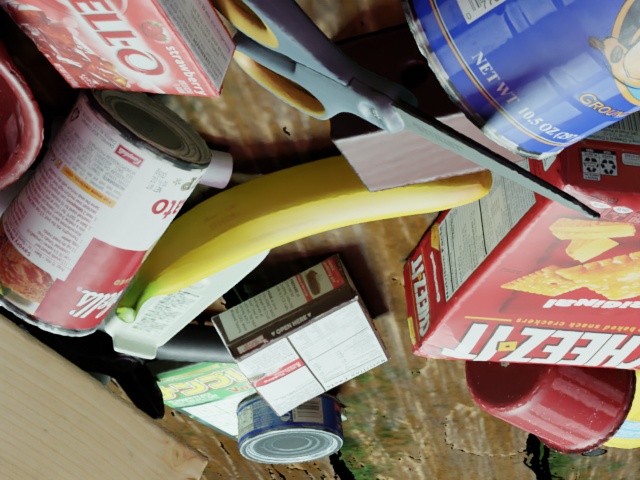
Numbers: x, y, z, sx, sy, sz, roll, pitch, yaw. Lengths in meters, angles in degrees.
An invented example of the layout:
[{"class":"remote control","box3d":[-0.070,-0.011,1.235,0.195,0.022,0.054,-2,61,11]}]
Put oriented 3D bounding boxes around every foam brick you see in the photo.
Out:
[{"class":"foam brick","box3d":[0.048,-0.061,0.477,0.078,0.053,0.051,-12,150,17]}]

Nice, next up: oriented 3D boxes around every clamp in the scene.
[{"class":"clamp","box3d":[-0.120,0.067,0.720,0.120,0.039,0.171,-30,140,18]}]

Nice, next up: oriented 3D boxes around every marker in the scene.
[{"class":"marker","box3d":[-0.102,-0.047,0.529,0.121,0.020,0.020,11,149,-24]}]

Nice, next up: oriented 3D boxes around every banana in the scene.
[{"class":"banana","box3d":[-0.012,-0.010,0.550,0.198,0.070,0.037,-22,134,-2]}]

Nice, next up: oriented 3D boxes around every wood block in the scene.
[{"class":"wood block","box3d":[-0.187,0.128,0.697,0.090,0.090,0.206,-3,143,48]}]

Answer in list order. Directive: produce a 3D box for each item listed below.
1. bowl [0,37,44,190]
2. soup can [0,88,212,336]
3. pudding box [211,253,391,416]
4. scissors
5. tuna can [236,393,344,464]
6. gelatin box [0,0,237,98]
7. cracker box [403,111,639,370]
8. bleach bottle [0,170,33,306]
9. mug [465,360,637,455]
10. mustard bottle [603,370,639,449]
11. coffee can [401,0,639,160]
[{"class":"bowl","box3d":[-0.193,-0.074,0.434,0.162,0.055,0.162,-1,152,-1]},{"class":"soup can","box3d":[-0.105,-0.016,0.492,0.068,0.068,0.102,23,111,-39]},{"class":"pudding box","box3d":[-0.009,0.065,0.696,0.090,0.039,0.113,-28,151,0]},{"class":"scissors","box3d":[0.010,-0.064,0.385,0.096,0.016,0.202,49,169,-33]},{"class":"tuna can","box3d":[-0.024,0.151,0.857,0.086,0.034,0.086,-4,150,-2]},{"class":"gelatin box","box3d":[-0.083,-0.092,0.413,0.073,0.030,0.089,7,156,23]},{"class":"cracker box","box3d":[0.157,0.004,0.585,0.164,0.072,0.214,6,151,-13]},{"class":"bleach bottle","box3d":[-0.221,0.016,0.593,0.251,0.068,0.102,-15,147,18]},{"class":"mug","box3d":[0.161,0.082,0.727,0.081,0.093,0.117,27,110,-34]},{"class":"mustard bottle","box3d":[0.250,0.116,0.812,0.096,0.058,0.192,-2,152,-12]},{"class":"coffee can","box3d":[0.111,-0.102,0.353,0.102,0.103,0.141,22,143,-38]}]
